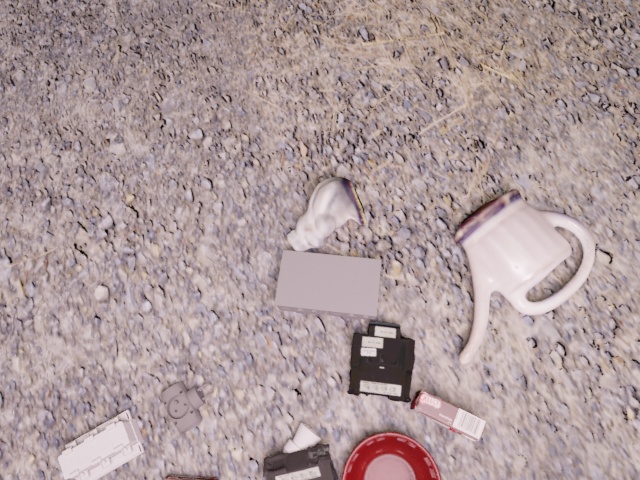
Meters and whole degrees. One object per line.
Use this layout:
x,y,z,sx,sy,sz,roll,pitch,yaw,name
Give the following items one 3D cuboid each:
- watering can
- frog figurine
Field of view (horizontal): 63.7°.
0.333,0.048,0.940,0.349,0.102,0.227,-35,70,-9,watering can
0.003,-0.050,1.002,0.159,0.120,0.140,-20,37,6,frog figurine
